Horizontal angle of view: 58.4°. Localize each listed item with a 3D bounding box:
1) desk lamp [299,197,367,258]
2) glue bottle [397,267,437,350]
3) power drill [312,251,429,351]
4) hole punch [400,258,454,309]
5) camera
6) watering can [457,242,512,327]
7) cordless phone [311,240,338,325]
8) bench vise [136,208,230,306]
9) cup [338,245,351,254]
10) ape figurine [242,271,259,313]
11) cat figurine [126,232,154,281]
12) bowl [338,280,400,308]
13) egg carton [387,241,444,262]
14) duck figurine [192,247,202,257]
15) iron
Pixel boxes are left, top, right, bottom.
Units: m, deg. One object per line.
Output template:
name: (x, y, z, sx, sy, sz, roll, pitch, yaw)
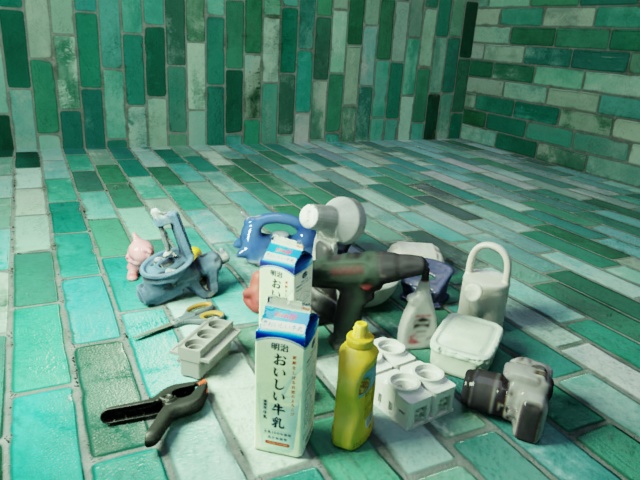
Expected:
desk lamp: (0.013, 0.005, 1.401, 0.117, 0.214, 0.204, 18, 24, 35)
glue bottle: (0.199, 0.134, 1.134, 0.078, 0.173, 0.037, -4, 21, -19)
power drill: (0.086, 0.115, 1.113, 0.229, 0.208, 0.076, 7, 20, 8)
hole punch: (0.255, 0.101, 1.360, 0.108, 0.091, 0.101, 16, 23, 31)
camera: (0.312, 0.244, 0.954, 0.136, 0.101, 0.143, 11, 21, 20)
watering can: (0.354, 0.101, 1.225, 0.100, 0.194, 0.173, 7, 20, 10)
cordless phone: (-0.008, 0.078, 1.236, 0.094, 0.185, 0.147, -10, 24, -33)
bench vise: (-0.309, 0.026, 1.273, 0.121, 0.220, 0.208, 18, 24, 35)
cup: (0.046, 0.007, 1.578, 0.091, 0.095, 0.118, 11, 21, 19)
ape figurine: (-0.132, 0.110, 1.261, 0.078, 0.092, 0.076, 1, 20, -8)
cat figurine: (-0.435, 0.032, 1.384, 0.067, 0.118, 0.127, -4, 21, -20)
bowl: (0.097, 0.111, 1.326, 0.167, 0.075, 0.167, 3, 20, -1)
egg carton: (0.254, 0.051, 1.532, 0.150, 0.069, 0.107, 4, 20, 1)
duck figurine: (-0.313, 0.058, 1.382, 0.105, 0.086, 0.077, -1, 20, -14)
iron: (-0.099, -0.012, 1.536, 0.259, 0.141, 0.118, -2, 20, -16)
